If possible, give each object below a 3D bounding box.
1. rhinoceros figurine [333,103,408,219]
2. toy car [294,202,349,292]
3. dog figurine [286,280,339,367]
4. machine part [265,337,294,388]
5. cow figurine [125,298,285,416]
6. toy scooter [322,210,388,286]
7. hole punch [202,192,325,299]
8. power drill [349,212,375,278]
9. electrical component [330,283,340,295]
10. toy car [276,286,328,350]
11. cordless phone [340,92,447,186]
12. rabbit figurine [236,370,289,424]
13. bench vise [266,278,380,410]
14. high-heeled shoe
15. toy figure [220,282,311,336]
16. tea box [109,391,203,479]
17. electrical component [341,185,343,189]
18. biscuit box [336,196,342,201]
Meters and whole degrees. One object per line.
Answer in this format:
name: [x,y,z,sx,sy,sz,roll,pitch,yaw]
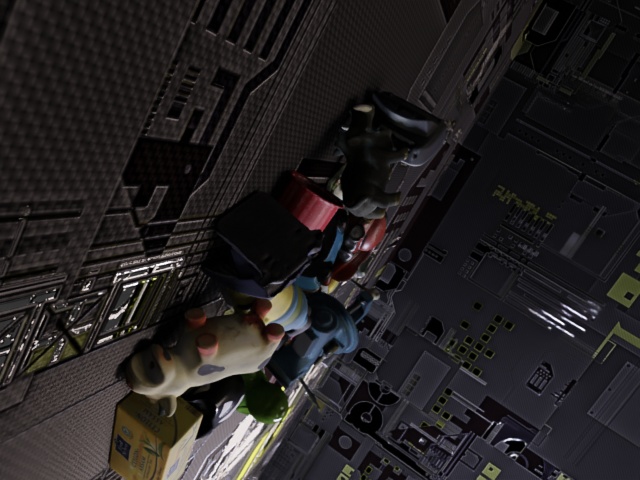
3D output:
rhinoceros figurine: [0.071,-0.122,0.829,0.073,0.112,0.190,131,-33,-63]
toy car: [-0.023,0.000,0.902,0.161,0.109,0.103,-67,-169,-5]
dog figurine: [-0.009,0.148,1.151,0.192,0.108,0.219,-14,-128,61]
machine part: [-0.114,0.294,1.272,0.201,0.087,0.201,-61,169,13]
cow figurine: [-0.152,0.151,0.694,0.195,0.086,0.127,-8,132,-34]
toy scooter: [0.053,0.018,0.984,0.135,0.075,0.183,-43,165,-47]
hole punch: [-0.076,0.018,0.693,0.142,0.116,0.092,-42,168,-50]
power drill: [0.095,-0.029,1.214,0.207,0.086,0.232,98,17,-45]
electrical component: [0.023,0.076,1.284,0.119,0.075,0.047,-53,168,0]
toy car: [-0.056,0.150,1.023,0.202,0.056,0.073,-46,153,-22]
cordless phone: [0.114,-0.147,0.918,0.088,0.147,0.184,-16,136,-59]
rabbit figurine: [-0.131,0.264,0.932,0.121,0.170,0.159,-52,166,-19]
bench vise: [0.018,0.166,0.973,0.240,0.129,0.223,-32,148,-35]
high-heeled shoe: [-0.197,0.271,0.796,0.248,0.086,0.145,-46,-179,13]
toy figure: [-0.072,0.083,0.800,0.089,0.082,0.180,-43,135,8]
tea box: [-0.235,0.283,0.758,0.068,0.098,0.169,-44,160,-49]
electrical component: [0.067,-0.117,1.027,0.063,0.021,0.094,-54,166,-12]
biscuit box: [-0.002,-0.003,1.030,0.063,0.059,0.202,-47,164,-37]
